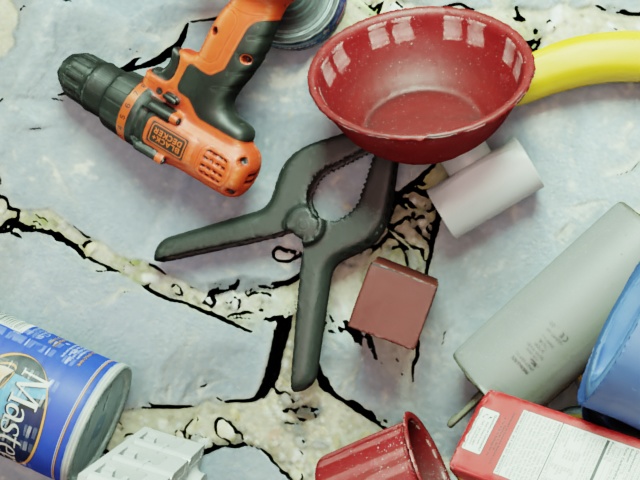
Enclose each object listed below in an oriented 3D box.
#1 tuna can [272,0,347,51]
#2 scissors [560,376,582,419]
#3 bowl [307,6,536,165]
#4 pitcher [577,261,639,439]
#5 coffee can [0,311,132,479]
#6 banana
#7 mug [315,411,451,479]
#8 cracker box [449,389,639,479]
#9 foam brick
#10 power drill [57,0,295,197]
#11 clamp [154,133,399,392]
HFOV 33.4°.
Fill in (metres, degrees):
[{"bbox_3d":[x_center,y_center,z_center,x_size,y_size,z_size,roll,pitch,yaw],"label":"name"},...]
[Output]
[{"bbox_3d":[-0.023,-0.190,0.819,0.086,0.033,0.086,0,93,8],"label":"tuna can"},{"bbox_3d":[0.253,0.169,0.785,0.096,0.016,0.202,-48,69,17],"label":"scissors"},{"bbox_3d":[0.073,-0.104,0.774,0.162,0.162,0.055,-2,134,8],"label":"bowl"},{"bbox_3d":[0.291,0.104,0.666,0.243,0.149,0.145,28,86,8],"label":"pitcher"},{"bbox_3d":[-0.232,0.118,0.831,0.140,0.102,0.103,23,96,6],"label":"coffee can"},{"bbox_3d":[0.223,-0.121,0.787,0.198,0.037,0.069,8,94,7],"label":"banana"},{"bbox_3d":[0.049,0.194,0.793,0.081,0.117,0.093,-26,122,13],"label":"mug"},{"bbox_3d":[0.210,0.188,0.703,0.214,0.164,0.072,15,64,33],"label":"cracker box"},{"bbox_3d":[0.056,0.046,0.799,0.053,0.078,0.051,21,94,6],"label":"foam brick"},{"bbox_3d":[-0.100,-0.149,0.800,0.184,0.057,0.188,31,115,12],"label":"power drill"},{"bbox_3d":[-0.005,0.001,0.823,0.210,0.036,0.164,-42,79,5],"label":"clamp"}]
